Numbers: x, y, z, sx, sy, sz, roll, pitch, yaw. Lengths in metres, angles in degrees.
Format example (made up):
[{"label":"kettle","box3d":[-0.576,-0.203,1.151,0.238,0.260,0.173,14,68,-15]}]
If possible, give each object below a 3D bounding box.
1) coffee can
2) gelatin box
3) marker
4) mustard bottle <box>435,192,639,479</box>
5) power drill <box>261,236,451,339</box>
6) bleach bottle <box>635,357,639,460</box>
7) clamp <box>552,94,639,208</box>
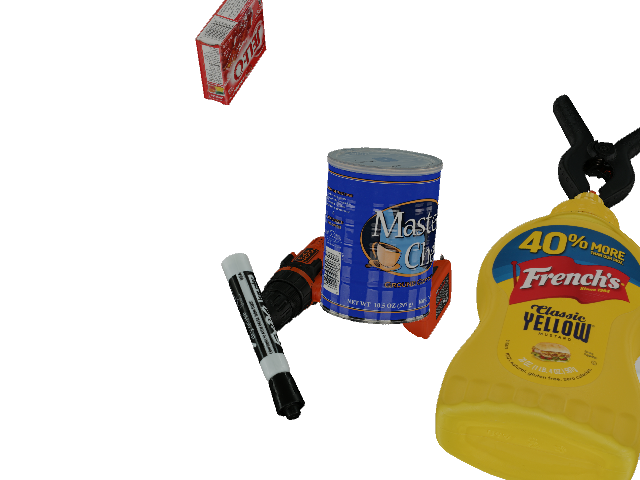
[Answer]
[{"label":"coffee can","box3d":[0.054,-0.007,0.965,0.103,0.140,0.103,3,14,-1]},{"label":"gelatin box","box3d":[-0.082,-0.184,1.004,0.030,0.089,0.073,18,-37,15]},{"label":"marker","box3d":[-0.037,0.062,0.694,0.020,0.121,0.020,-18,-30,-11]},{"label":"mustard bottle","box3d":[0.128,0.039,0.564,0.096,0.058,0.191,10,43,16]},{"label":"power drill","box3d":[0.036,0.056,1.151,0.188,0.057,0.184,9,29,22]},{"label":"bleach bottle","box3d":[0.224,0.068,0.812,0.102,0.068,0.250,10,24,8]},{"label":"clamp","box3d":[0.288,-0.093,1.138,0.120,0.039,0.171,18,47,19]}]
